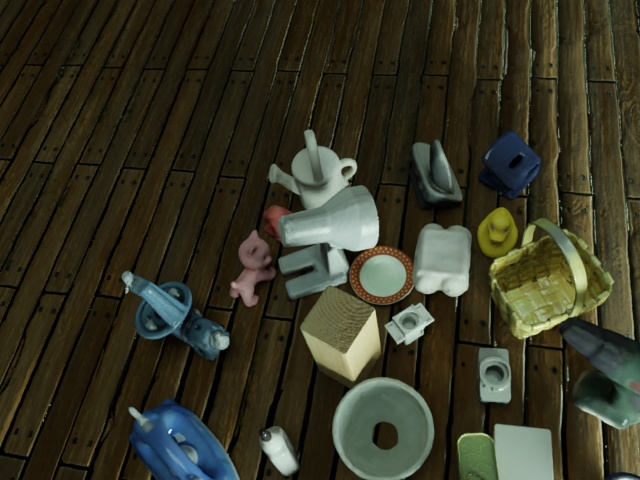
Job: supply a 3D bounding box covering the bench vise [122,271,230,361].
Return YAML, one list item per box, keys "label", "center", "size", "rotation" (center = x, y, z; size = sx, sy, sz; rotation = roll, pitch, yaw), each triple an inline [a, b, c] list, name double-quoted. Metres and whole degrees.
- label: "bench vise"
  center: [-0.260, 0.125, 1.047]
  size: [0.207, 0.220, 0.121]
  rotation: [6, 61, 13]

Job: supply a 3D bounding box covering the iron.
- label: "iron"
  center: [-0.220, 0.369, 0.945]
  size: [0.257, 0.142, 0.119]
  rotation: [36, 71, 25]

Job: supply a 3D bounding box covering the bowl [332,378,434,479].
- label: "bowl"
  center: [0.106, 0.323, 0.960]
  size: [0.167, 0.075, 0.167]
  rotation: [-4, 60, 7]

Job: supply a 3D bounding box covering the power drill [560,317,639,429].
- label: "power drill"
  center: [0.464, 0.217, 0.886]
  size: [0.229, 0.209, 0.076]
  rotation: [26, 67, 22]

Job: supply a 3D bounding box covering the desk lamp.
- label: "desk lamp"
  center: [0.010, 0.004, 1.079]
  size: [0.203, 0.214, 0.117]
  rotation: [-20, 59, -3]

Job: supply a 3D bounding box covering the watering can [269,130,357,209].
- label: "watering can"
  center: [-0.015, -0.142, 1.179]
  size: [0.173, 0.194, 0.100]
  rotation: [-30, 60, -9]

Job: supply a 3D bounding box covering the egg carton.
- label: "egg carton"
  center: [0.236, 0.037, 1.108]
  size: [0.107, 0.069, 0.150]
  rotation: [5, 61, 12]

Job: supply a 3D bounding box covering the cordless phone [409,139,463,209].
- label: "cordless phone"
  center: [0.233, -0.160, 1.156]
  size: [0.094, 0.185, 0.147]
  rotation: [-17, 59, -1]

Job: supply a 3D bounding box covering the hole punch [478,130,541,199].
- label: "hole punch"
  center: [0.396, -0.157, 1.183]
  size: [0.100, 0.091, 0.109]
  rotation: [37, 72, 26]

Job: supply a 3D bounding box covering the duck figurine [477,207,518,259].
- label: "duck figurine"
  center: [0.349, -0.026, 1.117]
  size: [0.077, 0.086, 0.104]
  rotation: [12, 63, 16]

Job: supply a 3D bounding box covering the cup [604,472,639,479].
- label: "cup"
  center: [0.461, 0.395, 0.850]
  size: [0.118, 0.095, 0.091]
  rotation: [-17, 59, -1]

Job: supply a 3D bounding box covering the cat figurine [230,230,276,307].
- label: "cat figurine"
  center: [-0.137, 0.051, 1.131]
  size: [0.067, 0.118, 0.128]
  rotation: [22, 66, 21]

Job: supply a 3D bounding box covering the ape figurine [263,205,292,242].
- label: "ape figurine"
  center: [-0.087, -0.042, 1.192]
  size: [0.076, 0.092, 0.077]
  rotation: [-13, 59, 2]

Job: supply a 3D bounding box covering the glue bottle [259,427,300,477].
- label: "glue bottle"
  center: [-0.073, 0.331, 0.925]
  size: [0.037, 0.173, 0.078]
  rotation: [-29, 60, -8]
